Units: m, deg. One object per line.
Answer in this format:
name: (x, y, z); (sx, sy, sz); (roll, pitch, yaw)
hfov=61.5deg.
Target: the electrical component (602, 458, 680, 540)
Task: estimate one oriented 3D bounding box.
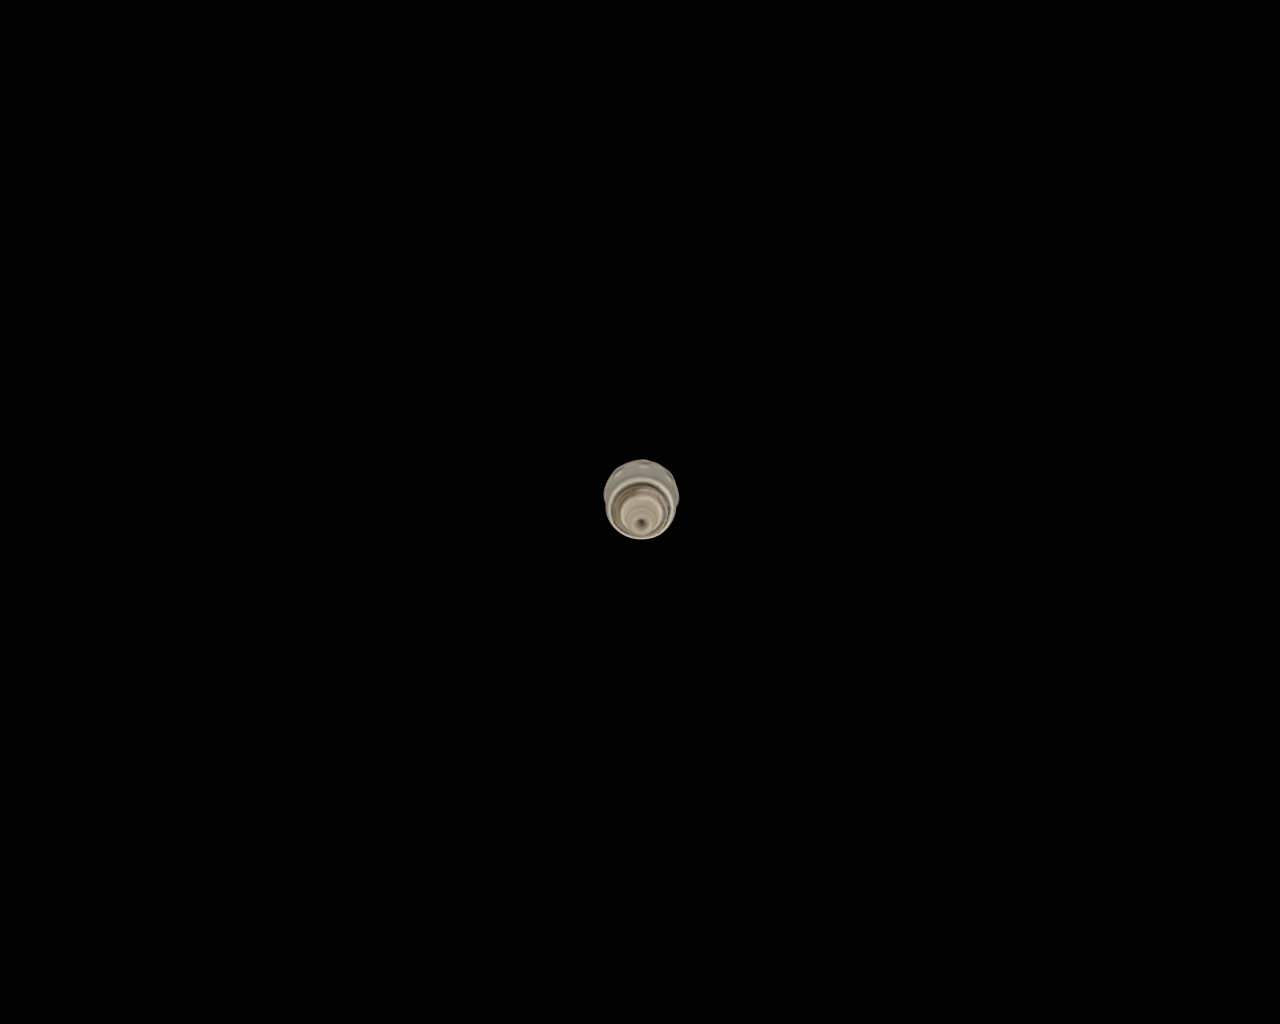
electrical component: (0.001, -0.003, 0.650); (0.048, 0.048, 0.062); (0, 20, 0)
